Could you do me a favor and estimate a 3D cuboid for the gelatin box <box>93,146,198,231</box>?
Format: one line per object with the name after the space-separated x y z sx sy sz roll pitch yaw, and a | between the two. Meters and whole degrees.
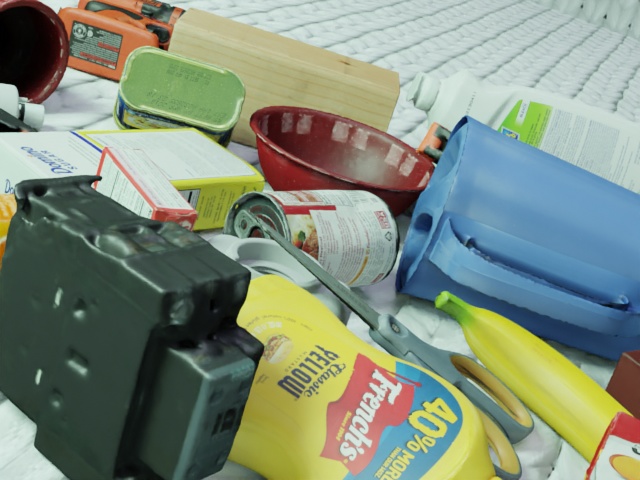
-0.110 -0.005 0.635 0.030 0.073 0.089 2 27 -36 | gelatin box

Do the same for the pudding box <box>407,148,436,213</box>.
0.109 -0.049 0.961 0.090 0.039 0.113 34 24 33 | pudding box

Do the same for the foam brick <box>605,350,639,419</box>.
0.219 0.109 0.655 0.052 0.051 0.078 1 27 -34 | foam brick

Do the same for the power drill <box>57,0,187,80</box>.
-0.177 -0.204 1.081 0.184 0.057 0.187 15 19 2 | power drill

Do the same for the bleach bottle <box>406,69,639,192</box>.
0.198 -0.094 0.961 0.250 0.102 0.068 23 -12 -12 | bleach bottle

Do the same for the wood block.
-0.038 -0.136 0.982 0.206 0.090 0.090 17 21 -3 | wood block

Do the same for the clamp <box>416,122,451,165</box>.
0.176 -0.031 0.870 0.209 0.036 0.165 29 3 -21 | clamp

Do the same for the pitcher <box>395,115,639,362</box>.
0.183 0.019 0.746 0.243 0.145 0.149 21 65 -2 | pitcher

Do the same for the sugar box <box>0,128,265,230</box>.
-0.133 -0.040 0.742 0.175 0.048 0.093 -10 35 -45 | sugar box

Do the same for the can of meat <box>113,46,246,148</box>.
-0.114 -0.112 0.862 0.102 0.057 0.084 14 -9 -10 | can of meat

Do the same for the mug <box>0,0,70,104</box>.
-0.272 -0.152 0.858 0.082 0.093 0.117 29 60 36 | mug

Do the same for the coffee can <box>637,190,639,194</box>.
0.337 0.013 0.905 0.140 0.103 0.103 16 22 -7 | coffee can

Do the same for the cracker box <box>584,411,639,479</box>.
0.169 0.172 0.441 0.164 0.072 0.213 27 22 17 | cracker box

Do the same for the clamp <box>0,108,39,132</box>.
-0.274 -0.072 0.712 0.171 0.039 0.120 16 42 -14 | clamp

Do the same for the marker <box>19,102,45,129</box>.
-0.272 -0.103 0.814 0.120 0.020 0.020 7 25 -26 | marker

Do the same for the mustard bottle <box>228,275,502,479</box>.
0.020 0.095 0.508 0.192 0.058 0.096 31 50 24 | mustard bottle

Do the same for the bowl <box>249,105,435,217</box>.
0.013 -0.054 0.872 0.162 0.055 0.162 16 22 -7 | bowl

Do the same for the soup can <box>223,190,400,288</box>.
-0.005 0.001 0.713 0.102 0.068 0.069 -3 30 -42 | soup can

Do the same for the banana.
0.147 0.101 0.628 0.069 0.037 0.198 7 28 -51 | banana

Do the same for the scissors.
0.044 0.067 0.576 0.201 0.016 0.096 34 28 -22 | scissors
